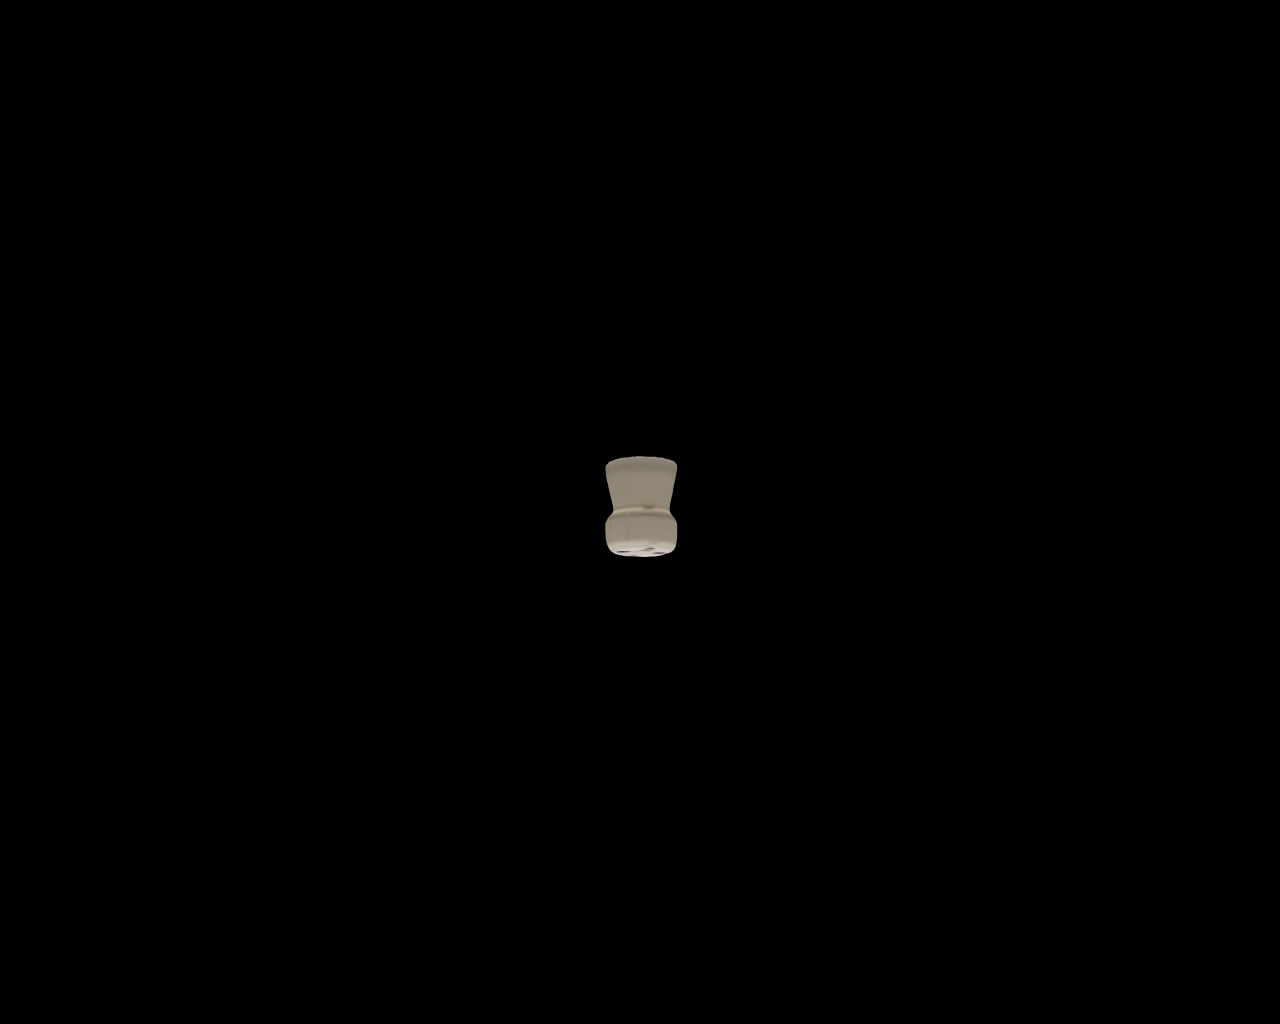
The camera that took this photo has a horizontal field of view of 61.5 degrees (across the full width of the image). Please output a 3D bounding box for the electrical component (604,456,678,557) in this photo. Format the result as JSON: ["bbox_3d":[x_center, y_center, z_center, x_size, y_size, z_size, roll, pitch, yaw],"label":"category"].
[{"bbox_3d":[0.001,-0.003,0.650,0.045,0.055,0.045,0,-11,0],"label":"electrical component"}]
